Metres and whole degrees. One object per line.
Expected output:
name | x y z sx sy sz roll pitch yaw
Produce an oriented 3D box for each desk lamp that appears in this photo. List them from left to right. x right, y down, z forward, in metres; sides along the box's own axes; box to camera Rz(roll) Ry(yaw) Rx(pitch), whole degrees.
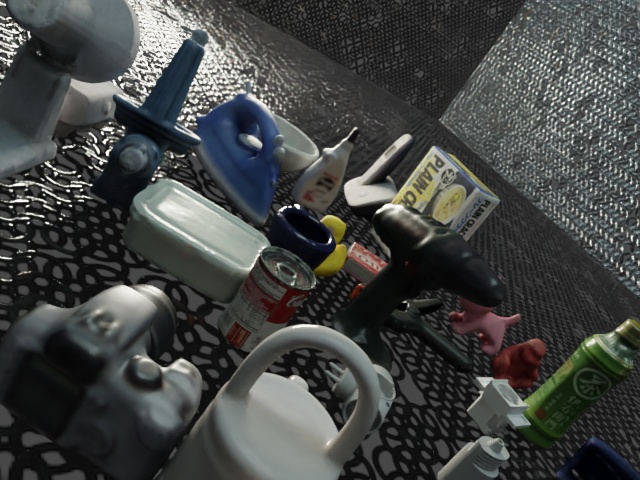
desk lamp | -0.310 -0.196 0.646 0.118 0.213 0.203 32 22 -7

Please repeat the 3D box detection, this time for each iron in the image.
iron | -0.110 -0.151 0.938 0.119 0.141 0.257 14 30 -42

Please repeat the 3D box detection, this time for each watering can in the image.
watering can | -0.033 0.142 0.384 0.101 0.194 0.172 26 24 -21

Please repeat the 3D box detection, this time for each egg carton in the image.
egg carton | -0.343 -0.196 0.792 0.107 0.069 0.150 34 22 -3

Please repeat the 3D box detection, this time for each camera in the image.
camera | -0.149 0.089 0.450 0.143 0.100 0.137 35 22 -1

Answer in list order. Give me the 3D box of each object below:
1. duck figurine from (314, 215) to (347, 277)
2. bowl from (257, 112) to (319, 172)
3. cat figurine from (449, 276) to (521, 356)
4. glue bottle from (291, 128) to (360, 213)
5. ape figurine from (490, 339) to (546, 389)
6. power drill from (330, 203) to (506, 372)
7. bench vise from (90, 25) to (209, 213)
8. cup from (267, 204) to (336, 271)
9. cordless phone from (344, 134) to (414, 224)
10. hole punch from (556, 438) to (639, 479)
duck figurine | 0.008 0.003 0.869 0.105 0.086 0.077 13 31 -43
bowl | -0.089 -0.184 1.124 0.168 0.074 0.167 30 23 -13
cat figurine | 0.284 0.119 0.988 0.128 0.117 0.067 34 22 -4
glue bottle | 0.021 -0.133 1.046 0.078 0.173 0.037 18 27 -36
ape figurine | 0.325 0.196 0.925 0.078 0.092 0.076 36 22 2
power drill | 0.108 0.065 0.726 0.076 0.208 0.229 19 27 -35
bench vise | -0.190 -0.148 0.712 0.122 0.219 0.207 19 27 -34
cup | -0.042 0.010 0.772 0.092 0.095 0.117 24 24 -25
cordless phone | 0.134 -0.134 1.195 0.094 0.185 0.147 27 23 -19
hole punch | 0.389 0.319 0.769 0.101 0.091 0.108 4 38 -52
